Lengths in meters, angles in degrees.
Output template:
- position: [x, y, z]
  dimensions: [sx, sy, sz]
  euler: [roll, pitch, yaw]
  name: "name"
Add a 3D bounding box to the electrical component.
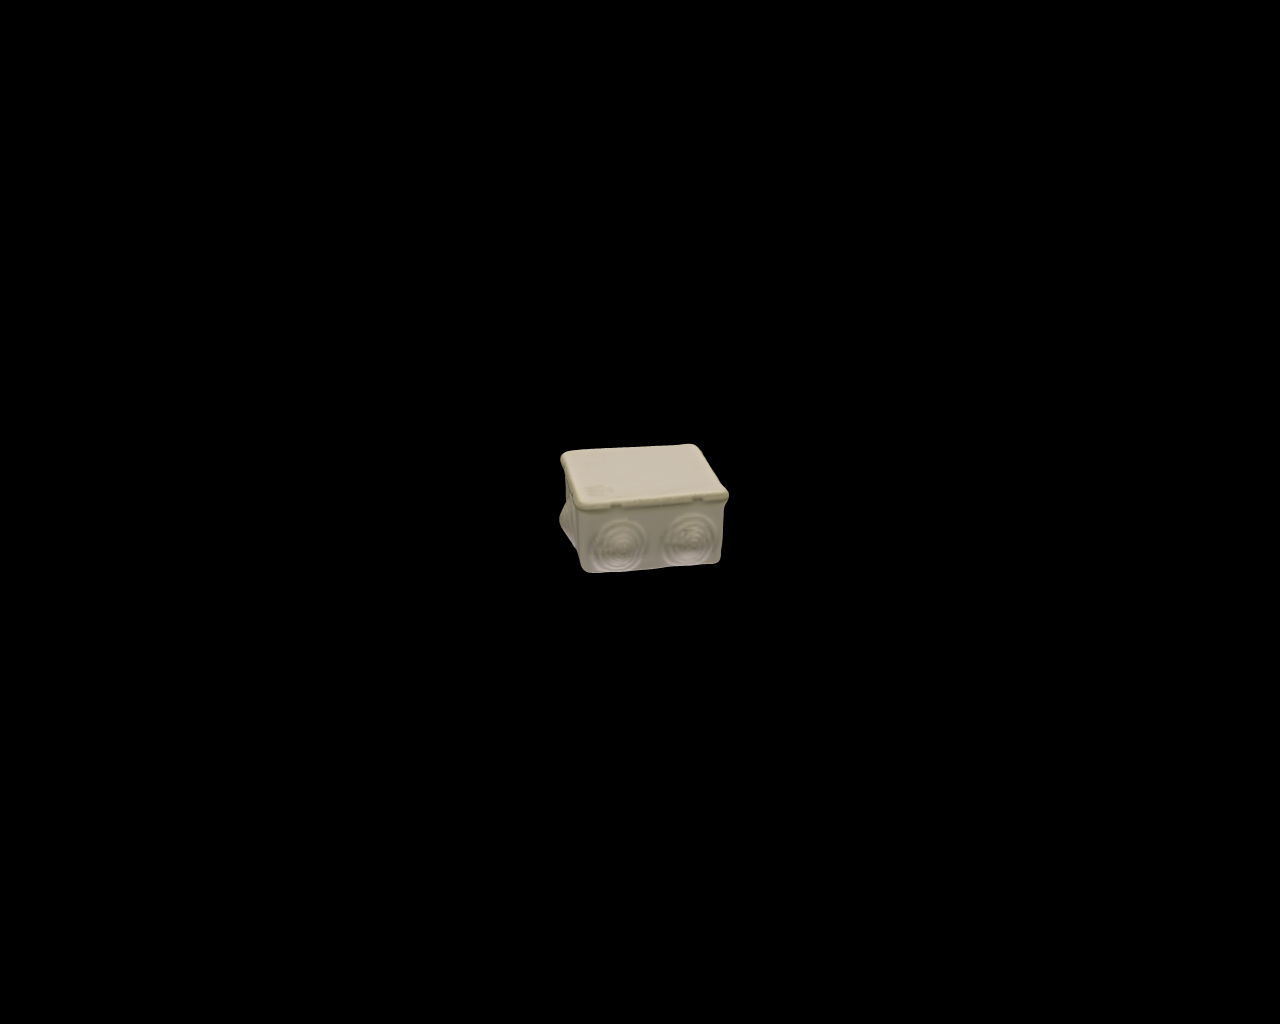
- position: [0.001, -0.003, 0.650]
  dimensions: [0.100, 0.048, 0.100]
  euler: [-4, 24, -9]
  name: "electrical component"
